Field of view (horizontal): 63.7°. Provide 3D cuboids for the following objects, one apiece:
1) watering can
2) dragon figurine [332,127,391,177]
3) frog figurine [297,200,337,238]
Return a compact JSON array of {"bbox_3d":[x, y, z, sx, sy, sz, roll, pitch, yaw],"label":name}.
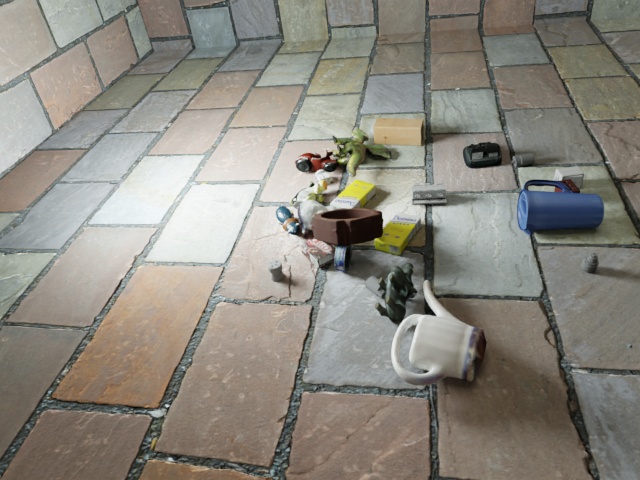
[{"bbox_3d":[0.317,0.238,1.332,0.225,0.101,0.355,11,42,22],"label":"watering can"},{"bbox_3d":[0.182,-0.366,2.148,0.243,0.119,0.419,-7,38,-11],"label":"dragon figurine"},{"bbox_3d":[0.006,-0.091,1.810,0.159,0.121,0.139,-18,17,6],"label":"frog figurine"}]
